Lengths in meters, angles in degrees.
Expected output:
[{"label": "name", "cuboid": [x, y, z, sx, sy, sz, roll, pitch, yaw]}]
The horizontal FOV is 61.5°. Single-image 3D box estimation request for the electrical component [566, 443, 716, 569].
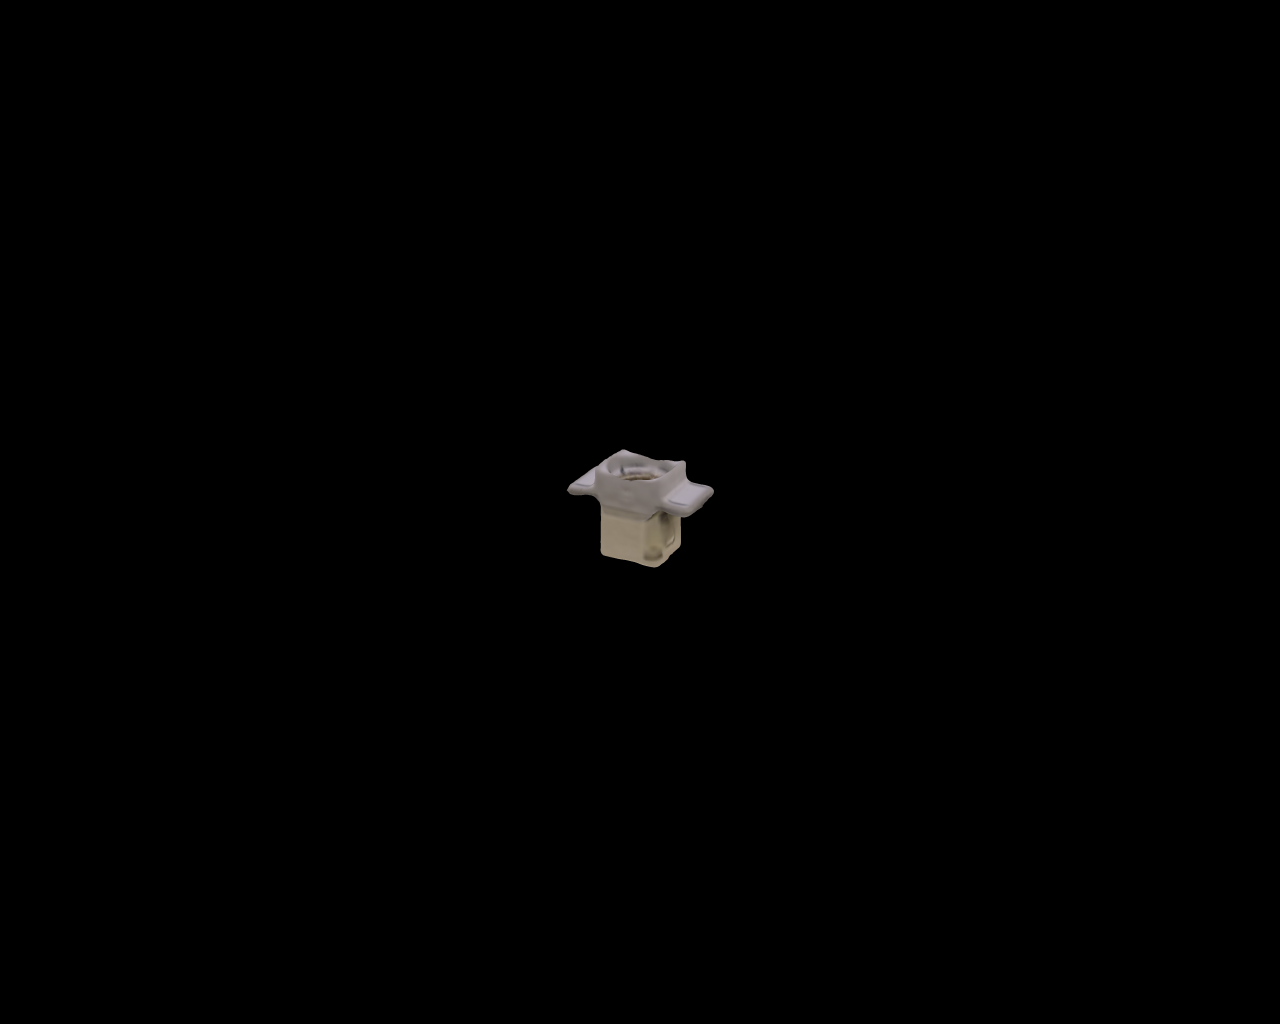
[{"label": "electrical component", "cuboid": [0.001, -0.003, 0.650, 0.081, 0.063, 0.042, 12, 28, 25]}]
